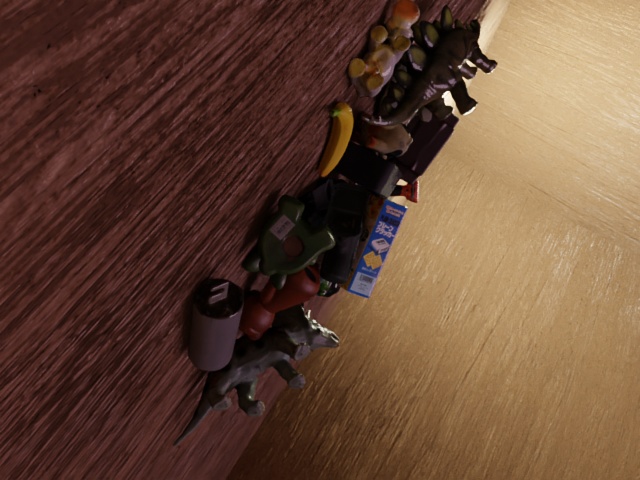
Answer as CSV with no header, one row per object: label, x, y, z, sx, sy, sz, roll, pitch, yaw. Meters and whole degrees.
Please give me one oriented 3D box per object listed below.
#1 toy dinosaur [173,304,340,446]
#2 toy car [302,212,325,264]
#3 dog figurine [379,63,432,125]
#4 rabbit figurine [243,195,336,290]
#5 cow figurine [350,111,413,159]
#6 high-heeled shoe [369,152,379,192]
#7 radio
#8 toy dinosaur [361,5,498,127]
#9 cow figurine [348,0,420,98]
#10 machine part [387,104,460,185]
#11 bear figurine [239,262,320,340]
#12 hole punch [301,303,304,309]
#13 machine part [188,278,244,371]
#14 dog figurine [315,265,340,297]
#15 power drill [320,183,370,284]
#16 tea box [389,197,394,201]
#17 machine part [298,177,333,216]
toy dinosaur,-0.146,0.258,1.139,0.405,0.192,0.131,-24,121,-15
toy car,-0.002,-0.004,1.201,0.109,0.103,0.161,-50,168,-48
dog figurine,0.184,-0.330,1.246,0.190,0.121,0.172,-178,-70,-76
rabbit figurine,-0.055,0.011,0.961,0.159,0.121,0.170,-56,-175,4
cow figurine,0.134,-0.218,1.133,0.085,0.127,0.195,-67,-161,8
high-heeled shoe,0.110,-0.126,1.331,0.145,0.086,0.248,55,48,-58
radio,0.103,-0.155,1.189,0.073,0.131,0.229,-61,170,6
toy dinosaur,0.231,-0.339,1.086,0.105,0.198,0.471,-17,-148,51
cow figurine,0.115,-0.325,0.928,0.167,0.068,0.098,-56,176,0
machine part,0.250,-0.246,1.352,0.201,0.087,0.201,-56,-175,13
bear figurine,-0.097,0.105,1.077,0.196,0.132,0.120,-35,135,19
hole punch,-0.085,0.147,1.340,0.142,0.092,0.115,61,29,-76
machine part,-0.169,0.139,0.863,0.079,0.079,0.243,-50,166,-42
dog figurine,0.018,0.027,1.360,0.219,0.109,0.191,93,12,-61
power drill,0.051,-0.039,1.069,0.207,0.086,0.232,102,4,-73
tea box,0.177,-0.146,1.683,0.068,0.098,0.169,-62,172,16
machine part,0.001,-0.084,1.103,0.139,0.039,0.084,-25,115,-62
